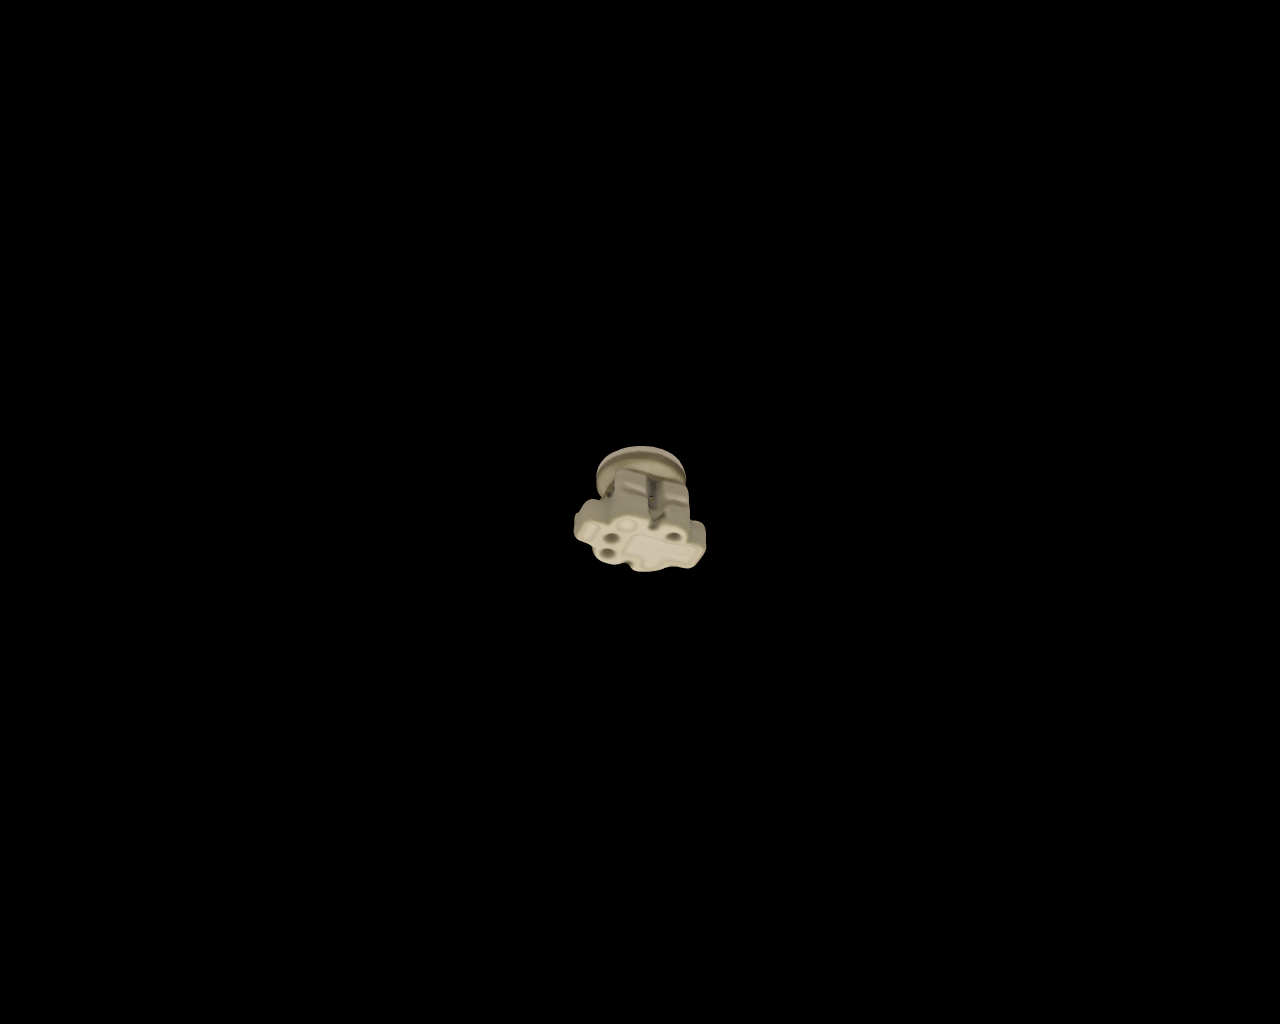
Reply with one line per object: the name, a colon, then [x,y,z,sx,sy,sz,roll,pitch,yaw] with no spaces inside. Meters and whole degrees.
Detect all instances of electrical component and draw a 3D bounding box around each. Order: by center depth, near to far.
electrical component: [0.001,-0.003,0.650,0.078,0.057,0.058,14,-40,-17]
